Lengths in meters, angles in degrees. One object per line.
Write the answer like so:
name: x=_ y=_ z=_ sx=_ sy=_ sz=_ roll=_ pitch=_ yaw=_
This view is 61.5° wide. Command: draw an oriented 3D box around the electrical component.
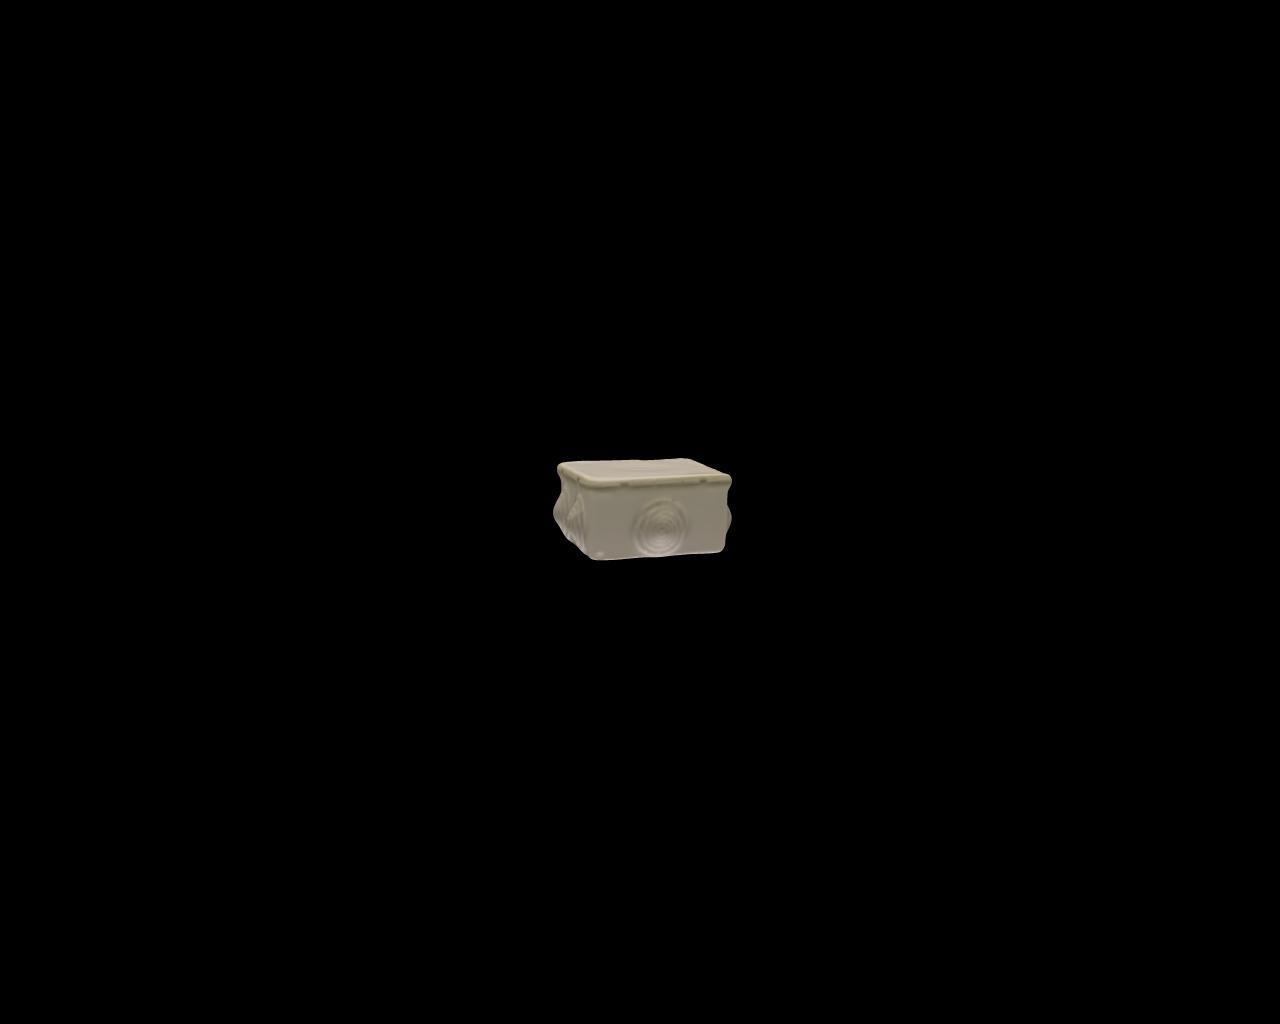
electrical component: x=0.001 y=-0.003 z=0.650 sx=0.100 sy=0.048 sz=0.100 roll=-3 pitch=10 yaw=-15
